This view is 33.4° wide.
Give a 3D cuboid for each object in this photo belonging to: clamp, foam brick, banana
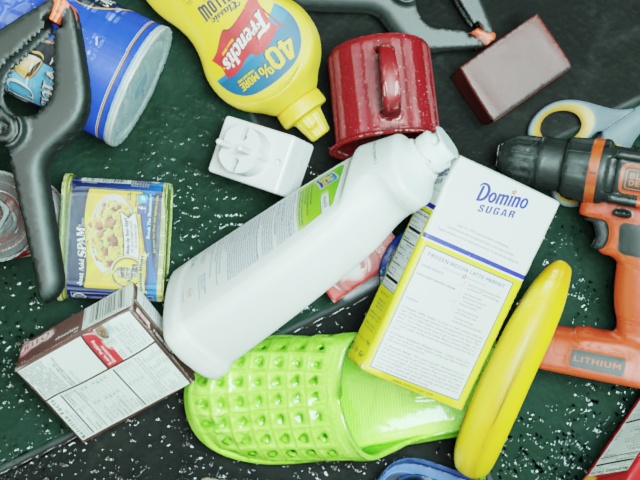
[{"bbox_3d":[-0.233,-0.077,0.761,0.164,0.036,0.210,18,91,-1],"label":"clamp"},{"bbox_3d":[0.152,-0.135,0.859,0.078,0.053,0.051,-35,92,-1],"label":"foam brick"},{"bbox_3d":[0.142,0.108,0.819,0.037,0.069,0.198,23,106,10],"label":"banana"},{"bbox_3d":[0.059,-0.198,0.864,0.171,0.039,0.120,41,101,0],"label":"clamp"}]

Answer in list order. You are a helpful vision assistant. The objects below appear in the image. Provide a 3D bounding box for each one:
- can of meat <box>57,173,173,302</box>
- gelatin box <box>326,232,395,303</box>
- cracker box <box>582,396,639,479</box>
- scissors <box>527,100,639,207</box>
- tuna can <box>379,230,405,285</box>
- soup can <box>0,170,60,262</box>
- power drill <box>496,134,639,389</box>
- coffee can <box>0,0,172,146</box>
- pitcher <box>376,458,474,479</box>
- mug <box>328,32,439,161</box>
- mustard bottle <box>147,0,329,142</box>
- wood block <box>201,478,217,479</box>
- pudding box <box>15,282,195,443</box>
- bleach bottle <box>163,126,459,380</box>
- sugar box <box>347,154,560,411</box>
[{"bbox_3d":[-0.163,-0.001,0.857,0.084,0.057,0.102,3,92,-3],"label":"can of meat"},{"bbox_3d":[0.016,-0.004,0.872,0.073,0.030,0.089,-34,92,1],"label":"gelatin box"},{"bbox_3d":[0.296,0.205,0.818,0.164,0.072,0.213,46,61,-2],"label":"cracker box"},{"bbox_3d":[0.254,-0.114,0.879,0.096,0.016,0.202,43,91,-2],"label":"scissors"},{"bbox_3d":[0.091,0.028,0.855,0.086,0.034,0.086,-8,111,-21],"label":"tuna can"},{"bbox_3d":[-0.240,-0.019,0.831,0.068,0.102,0.068,0,91,-1],"label":"soup can"},{"bbox_3d":[0.220,0.014,0.844,0.185,0.057,0.188,11,102,19],"label":"power drill"},{"bbox_3d":[-0.200,-0.149,0.828,0.140,0.103,0.103,26,91,-1],"label":"coffee can"},{"bbox_3d":[0.130,0.285,0.842,0.242,0.145,0.149,18,103,-5],"label":"pitcher"},{"bbox_3d":[0.049,-0.113,0.826,0.093,0.117,0.081,-6,81,1],"label":"mug"},{"bbox_3d":[-0.055,-0.160,0.851,0.096,0.058,0.191,-36,93,12],"label":"mustard bottle"},{"bbox_3d":[-0.062,0.251,0.790,0.090,0.206,0.091,7,92,-1],"label":"wood block"},{"bbox_3d":[-0.168,0.099,0.844,0.113,0.039,0.090,-28,119,12],"label":"pudding box"},{"bbox_3d":[-0.005,0.001,0.798,0.251,0.102,0.068,-34,122,21],"label":"bleach bottle"},{"bbox_3d":[0.100,0.031,0.809,0.093,0.048,0.176,24,93,-18],"label":"sugar box"}]
